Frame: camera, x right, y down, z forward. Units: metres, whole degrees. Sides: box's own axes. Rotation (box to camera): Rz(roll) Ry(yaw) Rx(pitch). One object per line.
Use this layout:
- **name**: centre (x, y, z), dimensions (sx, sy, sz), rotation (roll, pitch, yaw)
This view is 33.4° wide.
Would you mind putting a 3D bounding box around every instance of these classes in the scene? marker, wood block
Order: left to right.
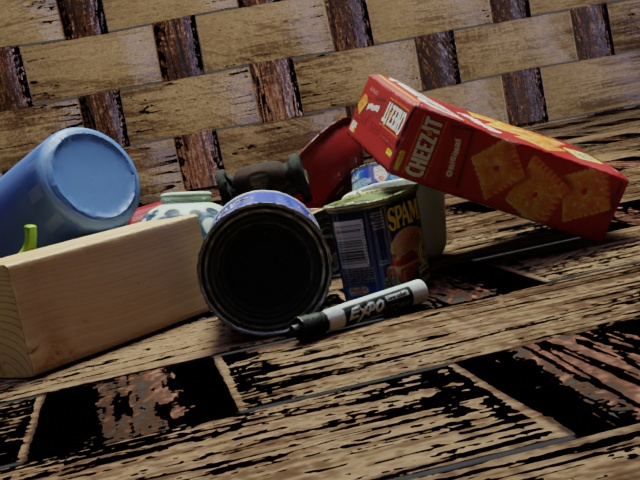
- **wood block**: centre (-0.196, 0.044, 0.912), dimensions (0.090, 0.091, 0.205), rotation (-6, 8, 40)
- **marker**: centre (0.029, 0.052, 0.791), dimensions (0.120, 0.020, 0.020), rotation (-15, 8, -32)

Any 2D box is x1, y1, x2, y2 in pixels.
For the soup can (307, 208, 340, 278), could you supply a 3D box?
- **soup can**: centre (-0.007, 0.001, 1.074), dimensions (0.068, 0.068, 0.102), rotation (-13, 6, -19)

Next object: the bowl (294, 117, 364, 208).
- **bowl**: centre (0.006, -0.079, 1.361), dimensions (0.162, 0.055, 0.162), rotation (-46, -11, -12)

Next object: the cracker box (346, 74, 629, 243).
- **cracker box**: centre (0.148, -0.079, 0.980), dimensions (0.213, 0.072, 0.164), rotation (18, 13, -16)

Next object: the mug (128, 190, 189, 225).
- **mug**: centre (-0.199, -0.006, 1.410), dimensions (0.081, 0.093, 0.117), rotation (-15, -24, 4)

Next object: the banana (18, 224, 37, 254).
- **banana**: centre (-0.295, 0.070, 0.896), dimensions (0.037, 0.069, 0.197), rotation (0, 37, 35)

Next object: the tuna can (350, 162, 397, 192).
- **tuna can**: centre (0.081, -0.068, 1.314), dimensions (0.086, 0.034, 0.086), rotation (-4, -15, -1)

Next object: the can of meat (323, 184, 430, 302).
- **can of meat**: centre (0.051, 0.003, 0.893), dimensions (0.058, 0.084, 0.102), rotation (-7, 7, 27)

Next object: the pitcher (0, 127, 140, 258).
- **pitcher**: centre (-0.276, -0.013, 1.083), dimensions (0.243, 0.145, 0.149), rotation (-31, 5, 44)

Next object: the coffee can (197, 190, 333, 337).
- **coffee can**: centre (-0.045, 0.015, 0.865), dimensions (0.103, 0.103, 0.140), rotation (-11, 7, -2)
